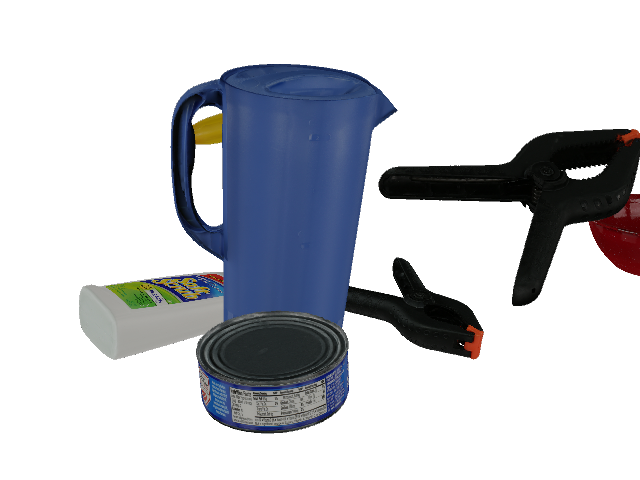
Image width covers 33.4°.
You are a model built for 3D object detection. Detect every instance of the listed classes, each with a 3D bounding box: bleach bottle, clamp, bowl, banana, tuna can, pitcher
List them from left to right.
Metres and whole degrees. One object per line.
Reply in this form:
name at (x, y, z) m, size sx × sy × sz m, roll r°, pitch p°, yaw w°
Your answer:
bleach bottle at (-0.157, 0.075, 1.296) m, size 0.250 × 0.068 × 0.103 m, roll -12°, pitch 31°, yaw -35°
banana at (-0.065, -0.131, 1.271) m, size 0.198 × 0.037 × 0.069 m, roll 8°, pitch 39°, yaw 18°
tuna can at (-0.026, 0.073, 0.603) m, size 0.086 × 0.034 × 0.086 m, roll -2°, pitch 22°, yaw 1°
pitcher at (-0.036, -0.027, 0.926) m, size 0.149 × 0.243 × 0.144 m, roll 19°, pitch 25°, yaw 33°
clamp at (0.098, 0.065, 1.070) m, size 0.172 × 0.039 × 0.120 m, roll 26°, pitch 39°, yaw 31°
clamp at (0.172, -0.031, 0.808) m, size 0.209 × 0.036 × 0.165 m, roll -19°, pitch 45°, yaw -20°
bowl at (0.337, -0.001, 1.052) m, size 0.162 × 0.055 × 0.162 m, roll 0°, pitch 17°, yaw 0°
